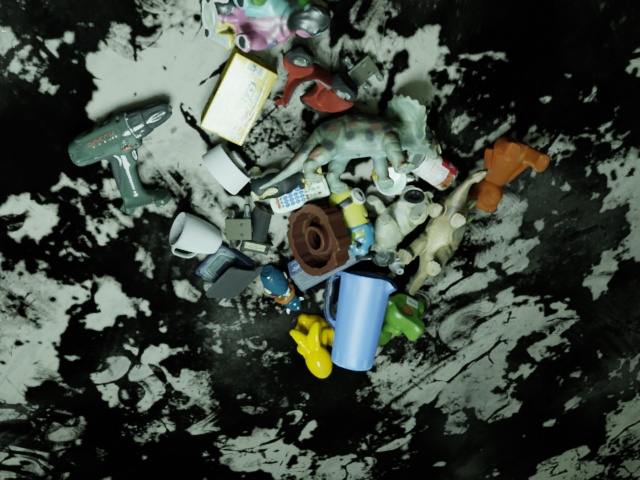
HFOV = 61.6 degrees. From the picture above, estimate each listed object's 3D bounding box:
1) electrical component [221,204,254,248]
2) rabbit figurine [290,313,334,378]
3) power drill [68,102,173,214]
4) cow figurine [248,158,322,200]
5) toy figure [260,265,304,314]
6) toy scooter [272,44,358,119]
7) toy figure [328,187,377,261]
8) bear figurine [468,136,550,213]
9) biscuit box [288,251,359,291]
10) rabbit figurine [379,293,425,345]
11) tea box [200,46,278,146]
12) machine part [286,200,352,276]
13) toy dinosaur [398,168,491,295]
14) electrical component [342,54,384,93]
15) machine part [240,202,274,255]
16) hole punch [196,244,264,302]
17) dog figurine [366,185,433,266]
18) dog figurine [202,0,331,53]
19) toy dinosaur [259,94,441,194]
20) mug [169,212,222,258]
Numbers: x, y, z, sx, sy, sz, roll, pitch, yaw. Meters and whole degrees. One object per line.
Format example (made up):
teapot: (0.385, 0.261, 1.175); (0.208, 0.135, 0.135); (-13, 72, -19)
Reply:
electrical component: (-0.193, -0.033, 1.252); (0.078, 0.045, 0.102); (-6, 106, 2)
rabbit figurine: (-0.006, 0.278, 1.423); (0.122, 0.173, 0.162); (-19, 128, 6)
power drill: (-0.386, -0.164, 1.125); (0.232, 0.086, 0.207); (-16, 127, 1)
cow figurine: (-0.074, -0.134, 1.193); (0.167, 0.098, 0.068); (-14, 118, -1)
toy figure: (-0.097, 0.126, 1.378); (0.064, 0.058, 0.154); (-25, 128, 13)
toy scooter: (-0.020, -0.306, 1.107); (0.183, 0.075, 0.135); (26, 128, -32)
toy figure: (0.078, -0.039, 1.256); (0.089, 0.082, 0.180); (-15, 94, -8)
bear figurine: (0.424, -0.142, 1.269); (0.120, 0.132, 0.195); (19, 110, -16)
biscuit box: (0.020, 0.049, 1.349); (0.203, 0.059, 0.062); (-28, 123, 7)
rabbit figurine: (0.182, 0.231, 1.467); (0.159, 0.121, 0.170); (23, 130, -19)
tea box: (-0.166, -0.291, 1.093); (0.098, 0.068, 0.169); (25, 116, -23)
machine part: (-0.003, -0.004, 1.248); (0.056, 0.180, 0.179); (-17, 131, -42)
toy dinosaur: (0.286, 0.004, 1.291); (0.105, 0.198, 0.470); (40, 133, 16)
electrical component: (0.090, -0.358, 1.128); (0.063, 0.021, 0.094); (-39, 120, 13)
machine part: (-0.146, -0.024, 1.285); (0.084, 0.039, 0.138); (11, 121, -8)
hole punch: (-0.227, 0.080, 1.317); (0.142, 0.092, 0.115); (-46, 150, 15)
dog figurine: (0.199, -0.028, 1.325); (0.172, 0.121, 0.190); (-11, 137, 0)
dog figurine: (-0.088, -0.422, 1.012); (0.219, 0.192, 0.108); (-24, 128, -38)
toy dinosaur: (0.071, -0.206, 1.134); (0.405, 0.192, 0.131); (-2, 159, -3)
mug: (-0.289, 0.000, 1.248); (0.107, 0.081, 0.109); (20, 112, -31)
